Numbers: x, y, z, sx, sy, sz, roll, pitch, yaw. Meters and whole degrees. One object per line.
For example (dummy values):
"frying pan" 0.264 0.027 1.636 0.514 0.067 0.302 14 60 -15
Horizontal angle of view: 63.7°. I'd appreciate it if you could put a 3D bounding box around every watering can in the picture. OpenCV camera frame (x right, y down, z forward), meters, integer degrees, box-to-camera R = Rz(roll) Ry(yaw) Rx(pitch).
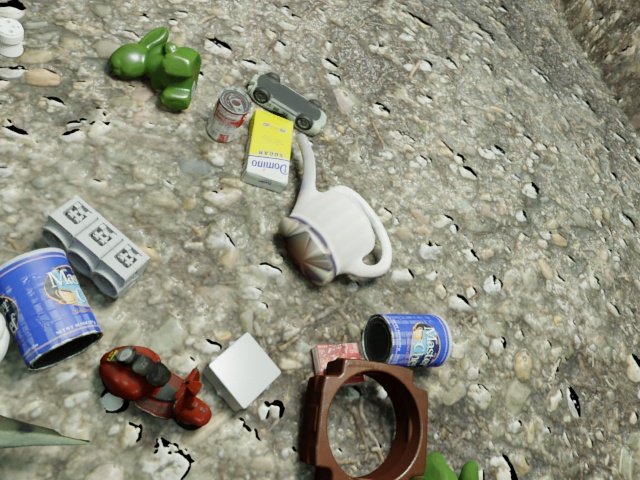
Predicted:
"watering can" 0.003 -0.053 1.050 0.228 0.102 0.349 -33 81 -39

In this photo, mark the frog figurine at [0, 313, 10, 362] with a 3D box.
"frog figurine" -0.463 0.110 0.631 0.137 0.156 0.125 4 46 -22
